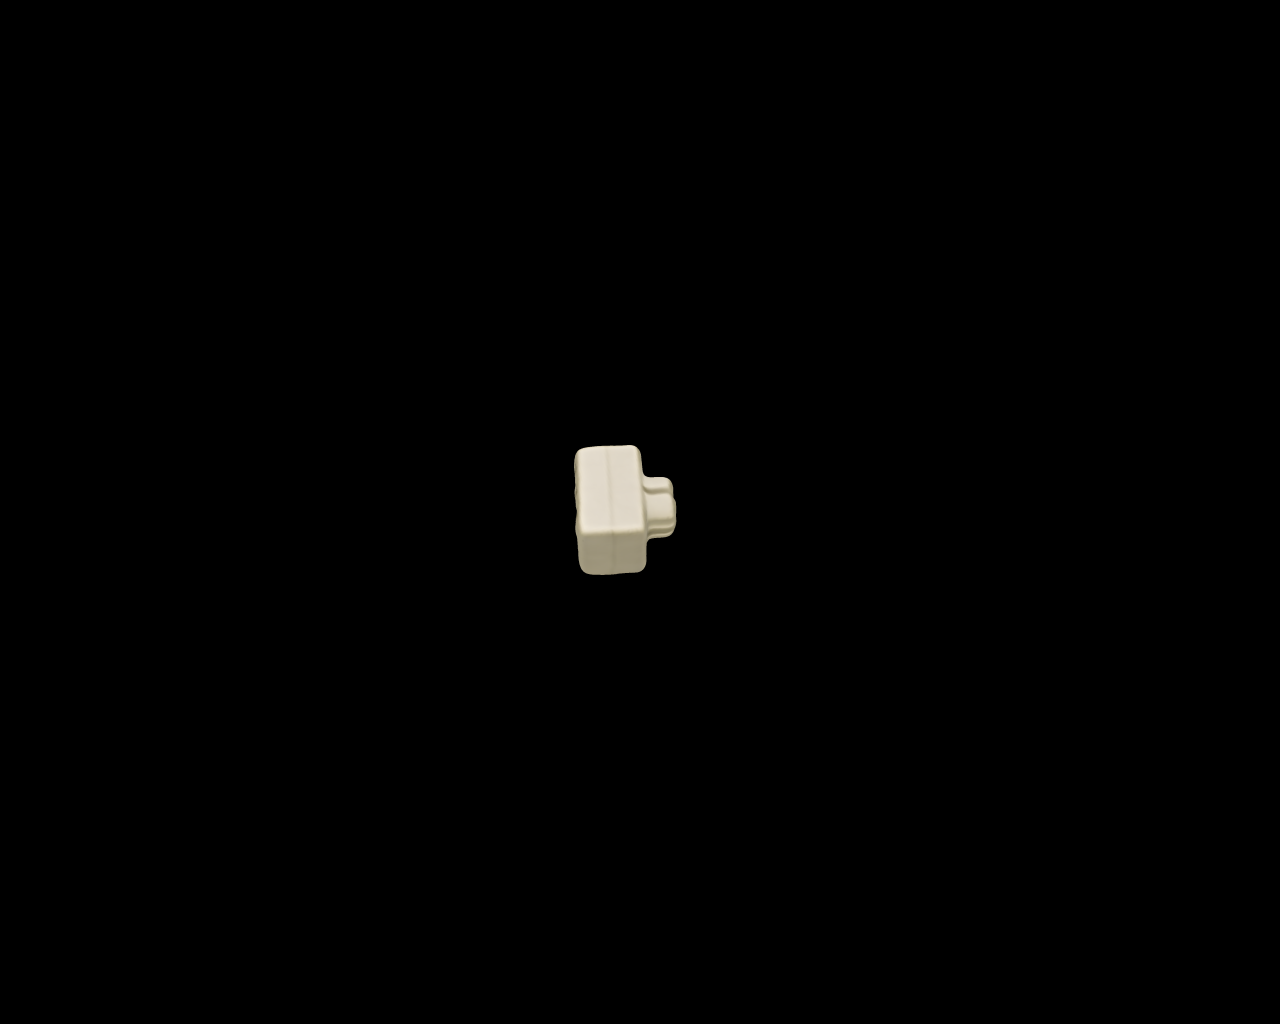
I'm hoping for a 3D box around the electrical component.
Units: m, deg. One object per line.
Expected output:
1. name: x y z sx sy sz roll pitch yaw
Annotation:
1. electrical component: 0.001 -0.003 0.650 0.077 0.066 0.047 -3 -36 -2
